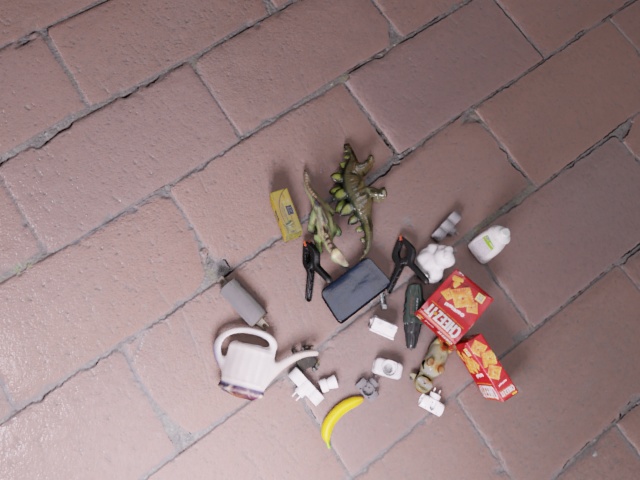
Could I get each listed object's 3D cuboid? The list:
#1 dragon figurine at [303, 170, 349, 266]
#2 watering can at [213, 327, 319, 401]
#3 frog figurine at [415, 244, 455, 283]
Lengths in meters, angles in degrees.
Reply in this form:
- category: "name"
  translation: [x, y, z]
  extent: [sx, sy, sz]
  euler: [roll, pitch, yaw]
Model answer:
- category: "dragon figurine"
  translation: [0.005, -0.091, 1.803]
  extent: [0.122, 0.240, 0.414]
  euler: [-21, 79, -5]
- category: "watering can"
  translation: [-0.193, 0.415, 1.696]
  extent: [0.348, 0.102, 0.227]
  euler: [13, 74, 5]
- category: "frog figurine"
  translation: [0.409, 0.079, 1.825]
  extent: [0.123, 0.157, 0.139]
  euler: [11, 74, -1]
